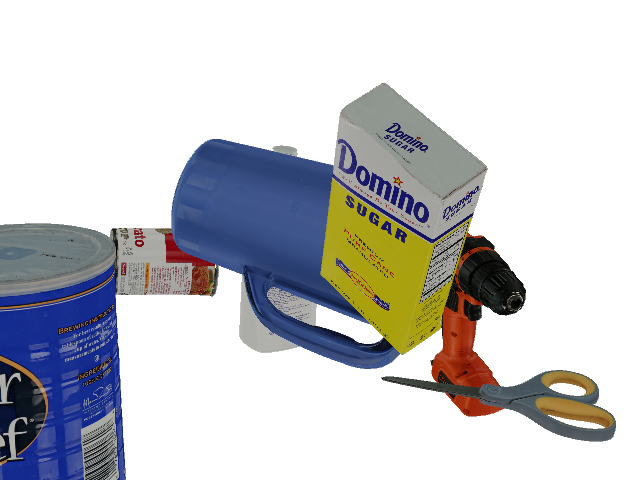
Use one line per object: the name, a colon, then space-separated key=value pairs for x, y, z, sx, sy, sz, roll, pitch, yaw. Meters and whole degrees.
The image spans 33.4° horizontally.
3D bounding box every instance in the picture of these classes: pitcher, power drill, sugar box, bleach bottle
pitcher: x=-0.006 y=0.001 z=0.928 sx=0.243 sy=0.145 sz=0.149 roll=17 pitch=20 yaw=15
power drill: x=0.163 y=0.088 z=1.128 sx=0.057 sy=0.188 sz=0.184 roll=-9 pitch=25 yaw=-14
sugar box: x=0.048 y=-0.009 z=0.704 sx=0.048 sy=0.093 sz=0.176 roll=-35 pitch=-28 yaw=-24
bleach bottle: x=-0.045 y=0.008 z=1.303 sx=0.102 sy=0.251 sz=0.068 roll=-10 pitch=25 yaw=-35

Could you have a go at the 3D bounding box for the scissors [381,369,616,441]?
scissors: x=0.163 y=0.129 z=0.947 sx=0.202 sy=0.016 sz=0.096 roll=16 pitch=29 yaw=15

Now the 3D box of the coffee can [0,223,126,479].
coffee can: x=-0.153 y=0.071 z=0.544 sx=0.103 sy=0.140 sz=0.103 roll=0 pitch=16 yaw=0

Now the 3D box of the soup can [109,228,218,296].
soup can: x=-0.157 y=0.022 z=1.061 sx=0.102 sy=0.068 sz=0.069 roll=1 pitch=0 yaw=-15
